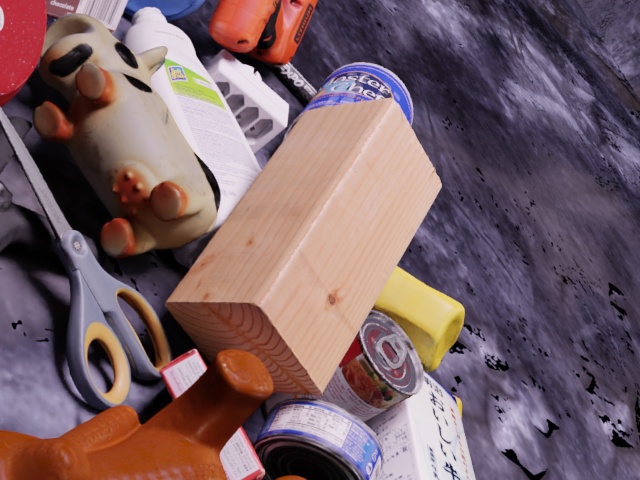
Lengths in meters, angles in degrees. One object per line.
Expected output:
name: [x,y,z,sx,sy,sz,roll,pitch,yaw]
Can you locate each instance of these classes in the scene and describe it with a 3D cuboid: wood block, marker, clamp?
wood block: [-0.005,0.001,0.761,0.090,0.090,0.205,57,49,-31]
marker: [-0.033,-0.174,1.119,0.121,0.020,0.020,46,28,-14]
clamp: [-0.211,-0.032,0.659,0.120,0.039,0.171,56,20,18]

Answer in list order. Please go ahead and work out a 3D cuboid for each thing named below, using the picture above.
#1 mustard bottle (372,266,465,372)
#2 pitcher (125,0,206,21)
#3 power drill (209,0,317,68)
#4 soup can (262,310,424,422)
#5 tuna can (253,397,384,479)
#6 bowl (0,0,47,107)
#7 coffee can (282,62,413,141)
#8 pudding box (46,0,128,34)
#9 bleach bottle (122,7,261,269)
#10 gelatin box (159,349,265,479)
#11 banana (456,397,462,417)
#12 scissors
mustard bottle: [0.026,0.032,0.882,0.192,0.058,0.096,33,-14,17]
pitcher: [-0.130,-0.313,1.001,0.144,0.149,0.243,36,35,-29]
power drill: [-0.040,-0.249,1.003,0.057,0.184,0.187,26,-1,7]
soup can: [0.016,0.106,0.777,0.068,0.102,0.068,37,31,-28]
tuna can: [-0.002,0.147,0.717,0.086,0.086,0.033,44,46,-16]
bowl: [-0.216,-0.137,0.652,0.162,0.055,0.162,10,90,-69]
coffee can: [0.029,-0.105,1.043,0.103,0.103,0.140,48,28,-10]
pudding box: [-0.214,-0.195,0.801,0.090,0.039,0.113,31,13,32]
bleach bottle: [-0.103,-0.089,0.867,0.102,0.068,0.251,18,41,-48]
gelatin box: [-0.067,0.118,0.675,0.089,0.030,0.073,59,-10,11]
banana: [0.097,0.188,0.886,0.069,0.037,0.197,58,23,-31]
scissors: [-0.156,0.022,0.653,0.201,0.016,0.096,57,32,-27]
